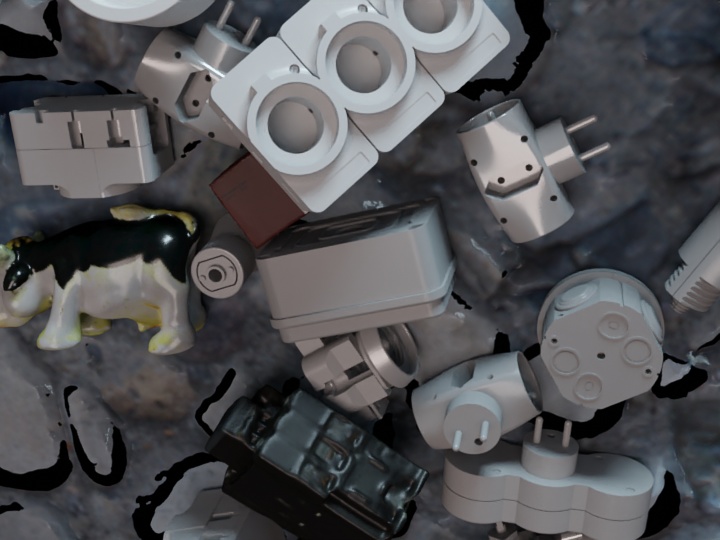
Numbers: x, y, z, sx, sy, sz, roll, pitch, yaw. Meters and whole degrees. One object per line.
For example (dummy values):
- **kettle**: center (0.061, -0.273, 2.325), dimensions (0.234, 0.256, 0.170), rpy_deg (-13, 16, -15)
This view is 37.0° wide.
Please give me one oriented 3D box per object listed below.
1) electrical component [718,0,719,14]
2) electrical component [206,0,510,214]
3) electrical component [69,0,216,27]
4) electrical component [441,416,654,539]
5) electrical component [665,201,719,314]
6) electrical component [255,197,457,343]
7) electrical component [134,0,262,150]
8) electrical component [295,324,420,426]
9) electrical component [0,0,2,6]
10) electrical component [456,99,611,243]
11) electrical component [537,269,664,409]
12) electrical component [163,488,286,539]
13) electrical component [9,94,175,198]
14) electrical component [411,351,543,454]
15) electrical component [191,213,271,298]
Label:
- **electrical component**: center (0.224, -0.150, 0.586), dimensions (0.050, 0.055, 0.089), rpy_deg (-8, 110, 14)
- **electrical component**: center (-0.002, -0.113, 0.610), dimensions (0.150, 0.062, 0.089), rpy_deg (-42, 99, -5)
- **electrical component**: center (-0.124, -0.195, 0.632), dimensions (0.108, 0.060, 0.108), rpy_deg (1, 94, 14)
- **electrical component**: center (0.126, 0.131, 0.720), dimensions (0.138, 0.052, 0.073), rpy_deg (6, 112, 9)
- **electrical component**: center (0.217, -0.006, 0.652), dimensions (0.043, 0.043, 0.081), rpy_deg (33, 114, -3)
- **electrical component**: center (0.000, 0.000, 0.679), dimensions (0.113, 0.078, 0.057), rpy_deg (-11, 106, 15)
- **electrical component**: center (-0.088, -0.127, 0.665), dimensions (0.077, 0.043, 0.079), rpy_deg (31, 114, -2)
- **electrical component**: center (0.002, 0.059, 0.714), dimensions (0.057, 0.058, 0.078), rpy_deg (-29, 103, 23)
- **electrical component**: center (-0.259, -0.170, 0.683), dimensions (0.062, 0.043, 0.043), rpy_deg (-8, 110, 13)
- **electrical component**: center (0.110, -0.067, 0.649), dimensions (0.079, 0.043, 0.077), rpy_deg (-24, 105, 19)
- **electrical component**: center (0.152, 0.044, 0.680), dimensions (0.080, 0.051, 0.080), rpy_deg (4, 112, 10)
- **electrical component**: center (-0.087, 0.244, 0.787), dimensions (0.062, 0.089, 0.150), rpy_deg (-11, 109, 16)
- **electrical component**: center (-0.172, -0.081, 0.697), dimensions (0.089, 0.050, 0.055), rpy_deg (0, 111, 11)
- **electrical component**: center (0.075, 0.093, 0.700), dimensions (0.077, 0.079, 0.043), rpy_deg (-23, 106, 19)
- **electrical component**: center (-0.084, -0.008, 0.700), dimensions (0.044, 0.065, 0.044), rpy_deg (4, 112, 10)
